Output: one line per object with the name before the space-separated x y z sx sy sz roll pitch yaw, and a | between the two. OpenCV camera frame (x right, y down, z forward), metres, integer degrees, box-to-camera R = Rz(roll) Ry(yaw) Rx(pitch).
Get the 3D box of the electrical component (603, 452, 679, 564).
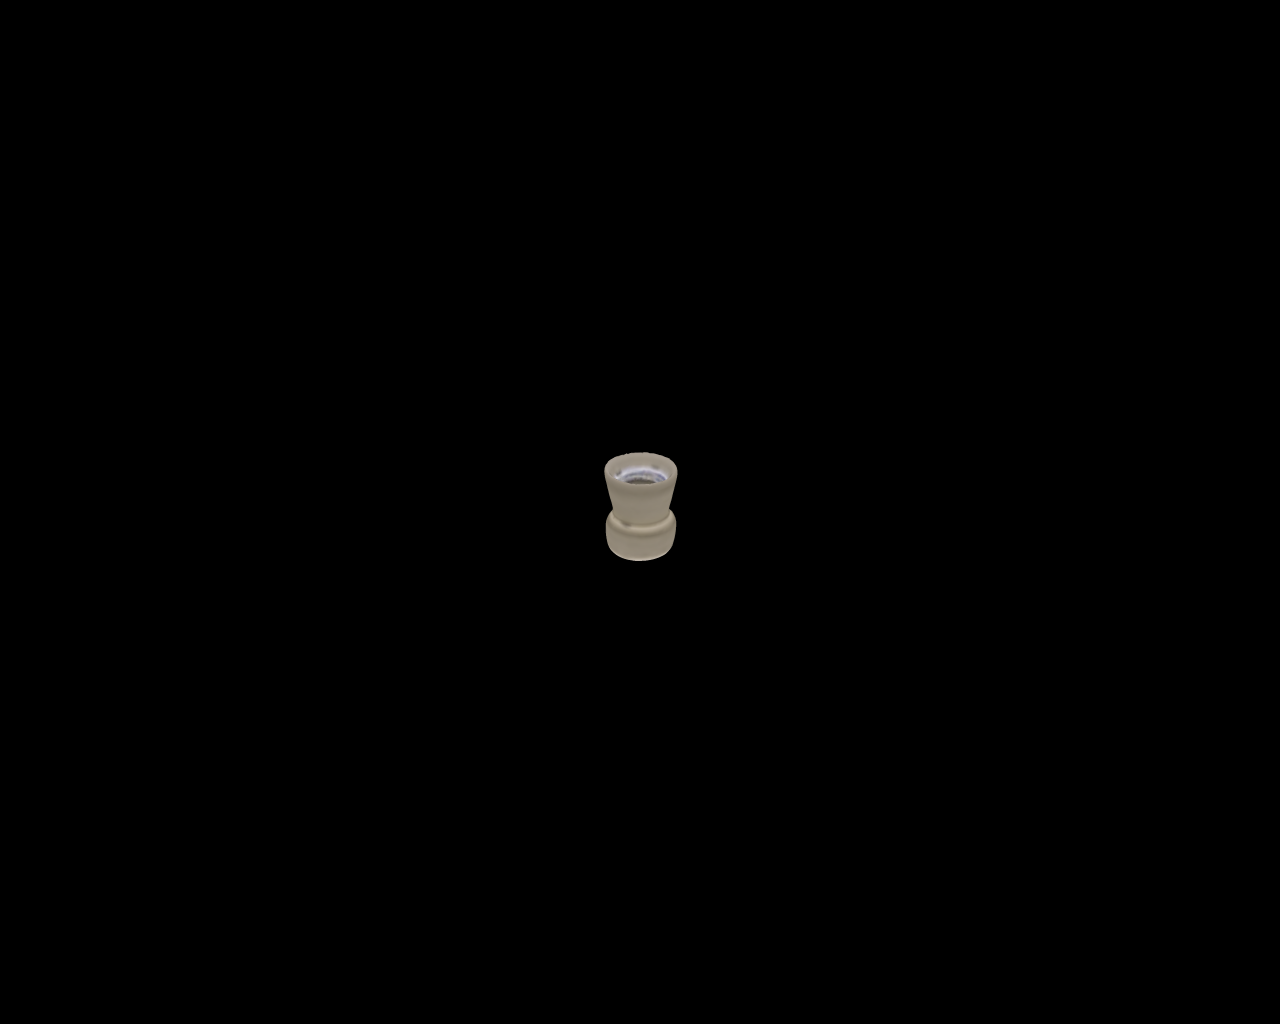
electrical component | 0.001 -0.003 0.650 0.045 0.055 0.045 0 29 0
